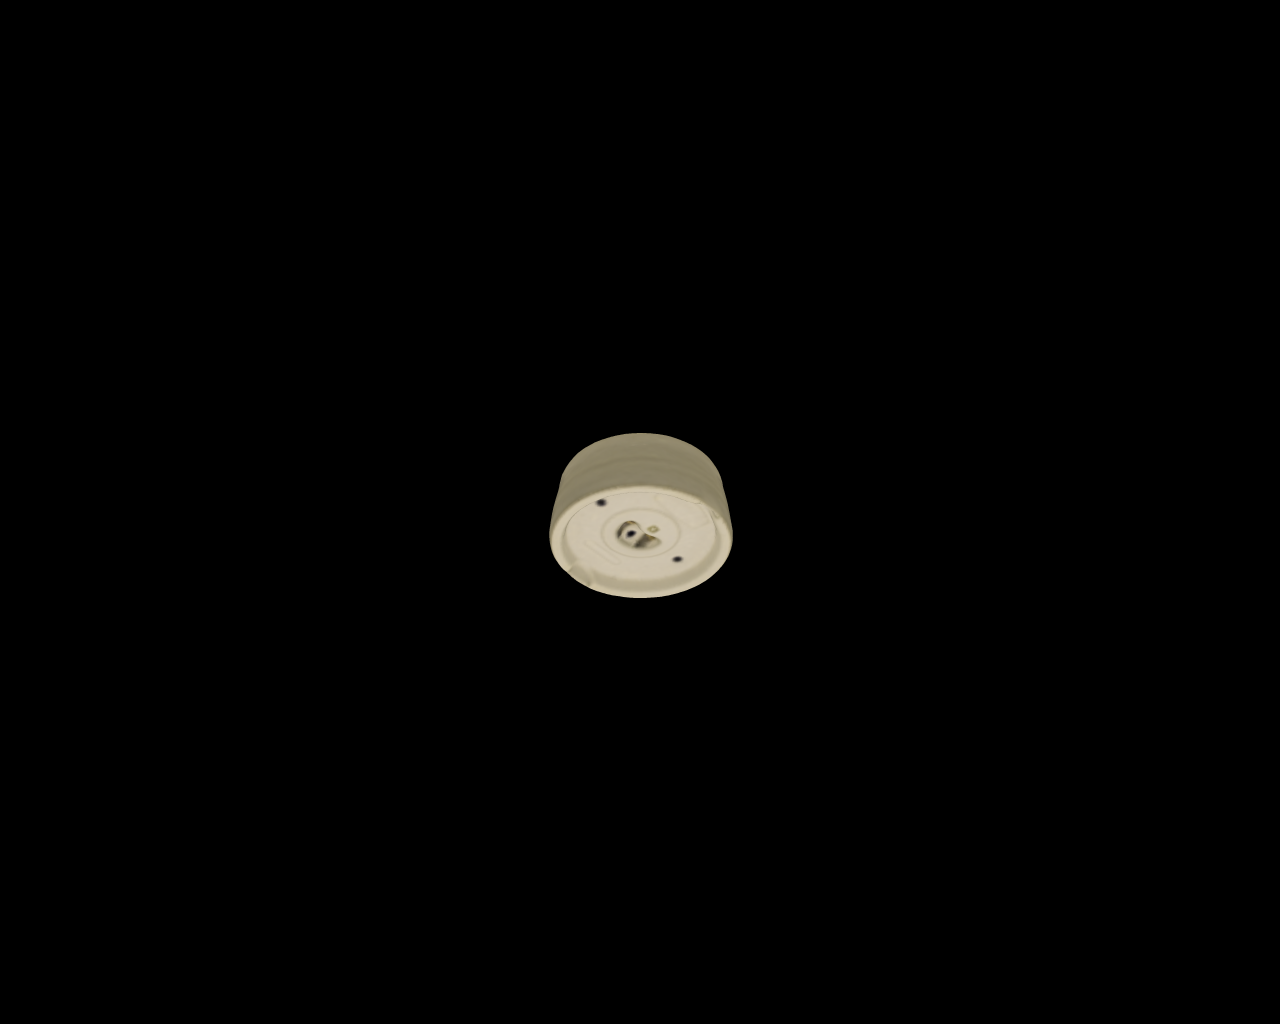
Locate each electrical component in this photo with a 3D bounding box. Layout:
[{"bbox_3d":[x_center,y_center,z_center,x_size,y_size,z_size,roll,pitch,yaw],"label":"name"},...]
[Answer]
[{"bbox_3d":[0.001,-0.003,0.650,0.108,0.060,0.108,0,-40,0],"label":"electrical component"}]
